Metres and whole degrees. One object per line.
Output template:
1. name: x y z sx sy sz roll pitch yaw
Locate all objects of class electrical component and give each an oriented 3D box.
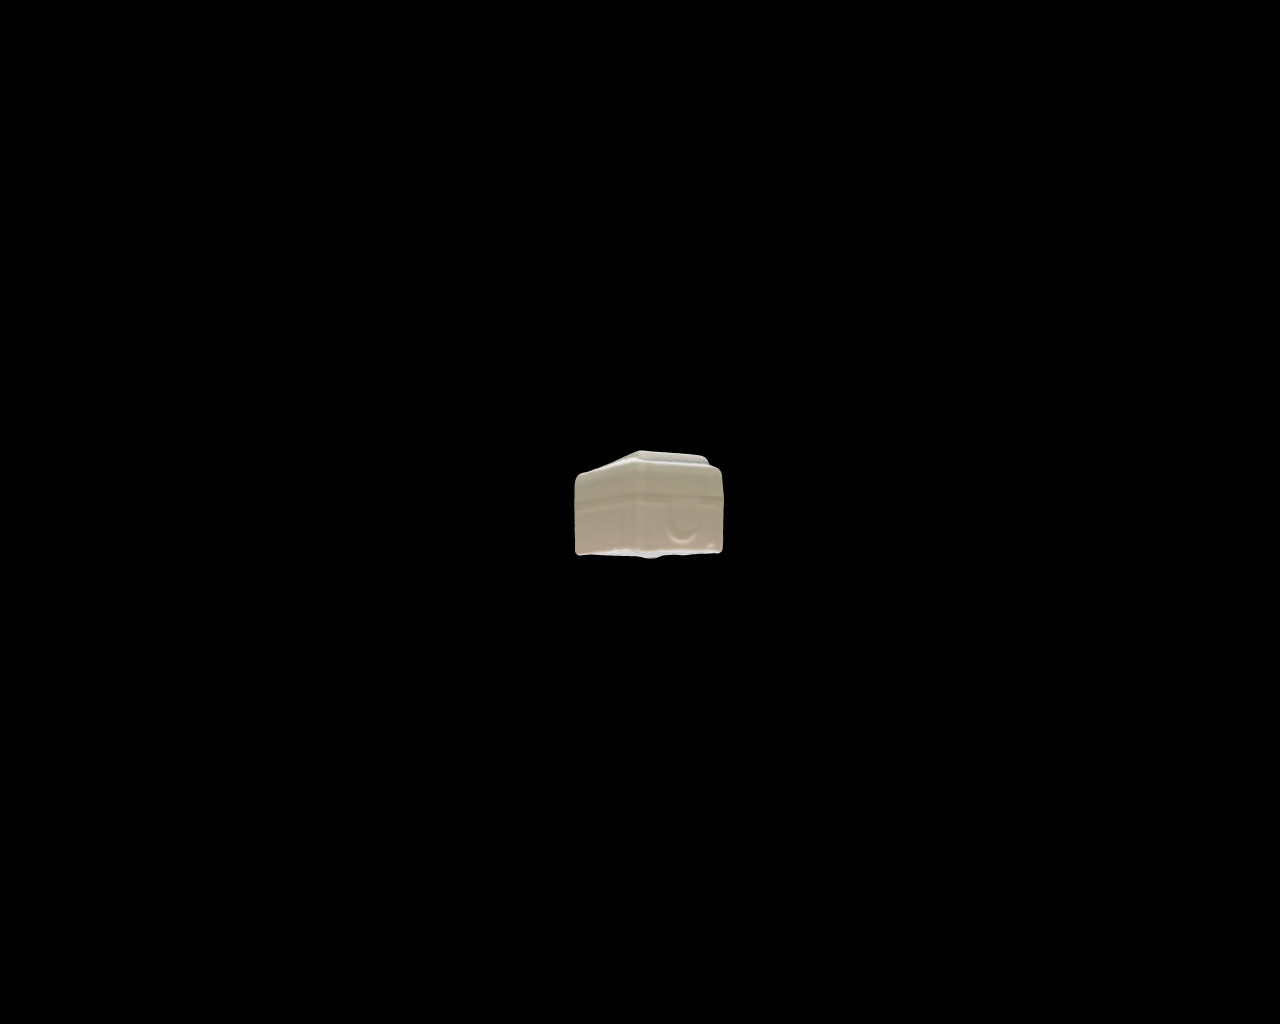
1. electrical component: 0.001 -0.003 0.650 0.062 0.061 0.096 3 -5 -32
